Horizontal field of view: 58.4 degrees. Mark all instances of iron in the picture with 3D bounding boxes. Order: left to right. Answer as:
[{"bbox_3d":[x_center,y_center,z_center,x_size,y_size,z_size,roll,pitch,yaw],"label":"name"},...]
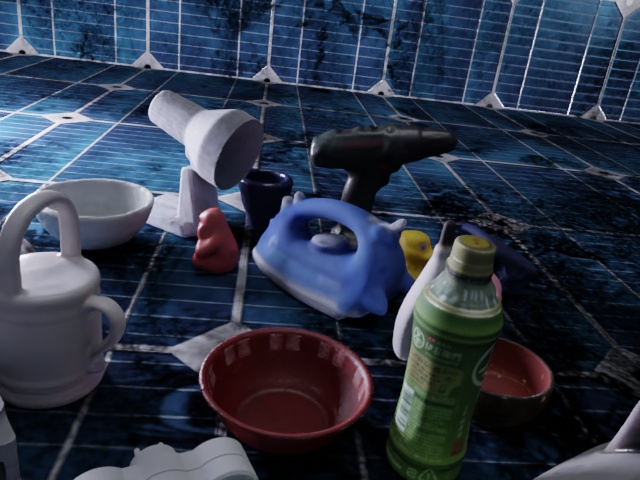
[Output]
[{"bbox_3d":[0.007,0.003,0.780,0.257,0.141,0.119,22,27,31],"label":"iron"}]

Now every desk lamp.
[{"bbox_3d":[-0.197,-0.117,0.901,0.202,0.213,0.118,18,25,22],"label":"desk lamp"}]

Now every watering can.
[{"bbox_3d":[-0.262,0.047,0.527,0.173,0.194,0.101,4,24,-7],"label":"watering can"}]

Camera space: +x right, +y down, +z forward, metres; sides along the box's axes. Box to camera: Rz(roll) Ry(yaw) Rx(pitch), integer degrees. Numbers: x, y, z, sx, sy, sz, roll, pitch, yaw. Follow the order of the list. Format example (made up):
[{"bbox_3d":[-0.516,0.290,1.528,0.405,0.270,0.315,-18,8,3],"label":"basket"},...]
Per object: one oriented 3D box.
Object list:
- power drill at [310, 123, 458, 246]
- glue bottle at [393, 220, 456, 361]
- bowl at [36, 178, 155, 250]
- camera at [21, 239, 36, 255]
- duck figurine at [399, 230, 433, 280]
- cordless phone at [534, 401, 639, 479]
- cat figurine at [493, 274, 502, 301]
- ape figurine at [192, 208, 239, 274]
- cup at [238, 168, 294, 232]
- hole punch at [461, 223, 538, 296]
[{"bbox_3d":[0.094,-0.093,0.941,0.229,0.208,0.075,8,23,2],"label":"power drill"},{"bbox_3d":[0.133,0.058,0.651,0.078,0.173,0.037,3,24,-11],"label":"glue bottle"},{"bbox_3d":[-0.328,-0.031,0.838,0.167,0.075,0.167,7,23,-3],"label":"bowl"},{"bbox_3d":[-0.404,0.025,0.652,0.143,0.101,0.136,-8,28,-32],"label":"camera"},{"bbox_3d":[0.128,0.026,0.835,0.104,0.086,0.078,17,25,21],"label":"duck figurine"},{"bbox_3d":[0.249,0.153,0.454,0.148,0.185,0.093,-10,29,-34],"label":"cordless phone"},{"bbox_3d":[0.190,0.064,0.725,0.067,0.118,0.128,9,23,5],"label":"cat figurine"},{"bbox_3d":[-0.151,-0.002,0.805,0.076,0.092,0.078,15,24,17],"label":"ape figurine"},{"bbox_3d":[-0.102,-0.069,0.969,0.092,0.095,0.117,-10,29,-35],"label":"cup"},{"bbox_3d":[0.267,0.027,0.869,0.101,0.091,0.108,-1,25,-19],"label":"hole punch"}]
